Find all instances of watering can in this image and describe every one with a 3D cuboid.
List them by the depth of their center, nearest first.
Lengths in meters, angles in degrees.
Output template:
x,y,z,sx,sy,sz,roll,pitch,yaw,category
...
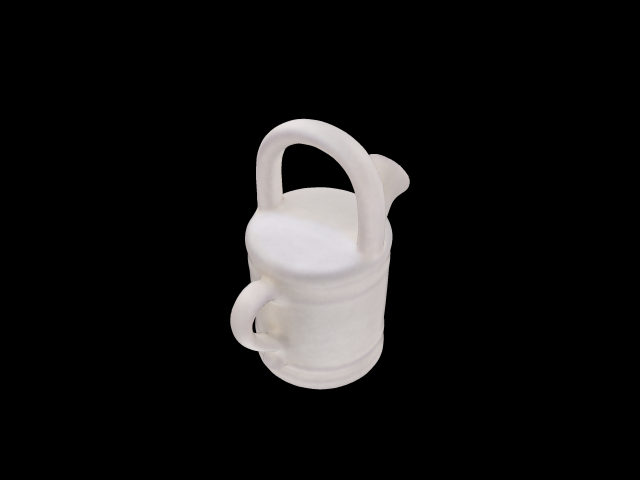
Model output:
x,y,z,sx,sy,sz,roll,pitch,yaw,category
0.002,0.001,0.401,0.100,0.194,0.173,9,41,11,watering can
